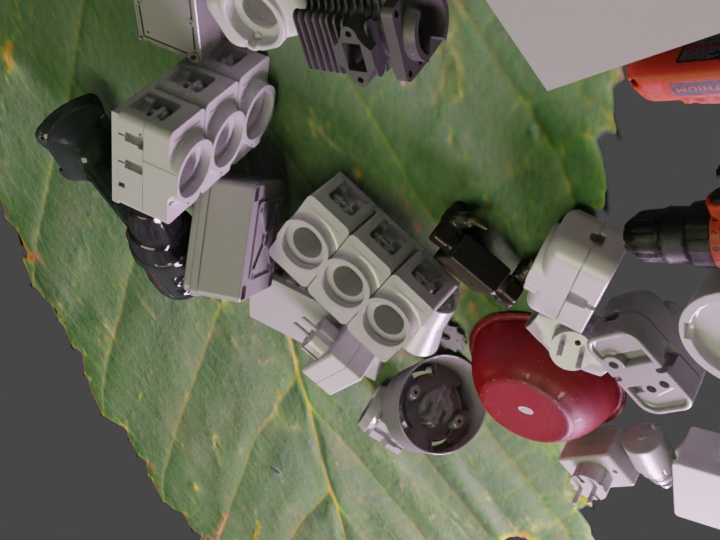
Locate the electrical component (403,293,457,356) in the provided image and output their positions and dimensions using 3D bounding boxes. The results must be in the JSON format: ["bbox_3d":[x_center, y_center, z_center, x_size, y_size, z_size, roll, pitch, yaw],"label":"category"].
[{"bbox_3d":[0.066,0.046,1.030,0.044,0.044,0.065,31,134,5],"label":"electrical component"}]

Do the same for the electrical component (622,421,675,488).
[{"bbox_3d":[0.278,0.178,1.017,0.040,0.040,0.078,-1,134,42],"label":"electrical component"}]

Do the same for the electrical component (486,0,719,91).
[{"bbox_3d":[0.166,-0.188,0.630,0.186,0.060,0.105,-12,125,48],"label":"electrical component"}]

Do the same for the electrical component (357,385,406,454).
[{"bbox_3d":[0.034,0.164,1.200,0.057,0.058,0.078,31,147,0],"label":"electrical component"}]

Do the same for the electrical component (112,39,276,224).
[{"bbox_3d":[-0.135,-0.117,0.890,0.062,0.150,0.089,24,133,14],"label":"electrical component"}]

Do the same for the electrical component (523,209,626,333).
[{"bbox_3d":[0.173,-0.001,0.869,0.059,0.053,0.095,27,147,11],"label":"electrical component"}]

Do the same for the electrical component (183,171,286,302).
[{"bbox_3d":[-0.113,-0.033,0.989,0.056,0.109,0.108,10,99,10],"label":"electrical component"}]

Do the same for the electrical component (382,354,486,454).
[{"bbox_3d":[0.075,0.139,1.099,0.099,0.099,0.064,43,152,-13],"label":"electrical component"}]

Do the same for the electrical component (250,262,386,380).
[{"bbox_3d":[-0.032,0.034,1.086,0.150,0.061,0.089,26,146,13],"label":"electrical component"}]

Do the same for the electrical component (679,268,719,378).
[{"bbox_3d":[0.299,0.034,0.796,0.108,0.060,0.108,23,145,17],"label":"electrical component"}]

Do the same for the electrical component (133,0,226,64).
[{"bbox_3d":[-0.139,-0.217,0.861,0.062,0.061,0.096,24,146,15],"label":"electrical component"}]

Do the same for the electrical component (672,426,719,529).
[{"bbox_3d":[0.336,0.194,0.979,0.100,0.048,0.099,13,142,29],"label":"electrical component"}]

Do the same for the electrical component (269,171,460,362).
[{"bbox_3d":[0.000,0.000,0.975,0.150,0.062,0.089,43,132,3],"label":"electrical component"}]

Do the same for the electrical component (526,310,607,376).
[{"bbox_3d":[0.183,0.061,0.919,0.077,0.079,0.044,33,119,2],"label":"electrical component"}]

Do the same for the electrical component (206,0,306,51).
[{"bbox_3d":[-0.067,-0.206,0.813,0.095,0.059,0.053,-1,133,42],"label":"electrical component"}]

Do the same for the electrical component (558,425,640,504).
[{"bbox_3d":[0.230,0.198,1.052,0.047,0.076,0.066,47,145,-17],"label":"electrical component"}]

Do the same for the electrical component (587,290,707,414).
[{"bbox_3d":[0.240,0.065,0.888,0.095,0.059,0.054,46,146,-16],"label":"electrical component"}]

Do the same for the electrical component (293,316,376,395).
[{"bbox_3d":[-0.031,0.072,1.031,0.077,0.047,0.066,41,147,-10],"label":"electrical component"}]
